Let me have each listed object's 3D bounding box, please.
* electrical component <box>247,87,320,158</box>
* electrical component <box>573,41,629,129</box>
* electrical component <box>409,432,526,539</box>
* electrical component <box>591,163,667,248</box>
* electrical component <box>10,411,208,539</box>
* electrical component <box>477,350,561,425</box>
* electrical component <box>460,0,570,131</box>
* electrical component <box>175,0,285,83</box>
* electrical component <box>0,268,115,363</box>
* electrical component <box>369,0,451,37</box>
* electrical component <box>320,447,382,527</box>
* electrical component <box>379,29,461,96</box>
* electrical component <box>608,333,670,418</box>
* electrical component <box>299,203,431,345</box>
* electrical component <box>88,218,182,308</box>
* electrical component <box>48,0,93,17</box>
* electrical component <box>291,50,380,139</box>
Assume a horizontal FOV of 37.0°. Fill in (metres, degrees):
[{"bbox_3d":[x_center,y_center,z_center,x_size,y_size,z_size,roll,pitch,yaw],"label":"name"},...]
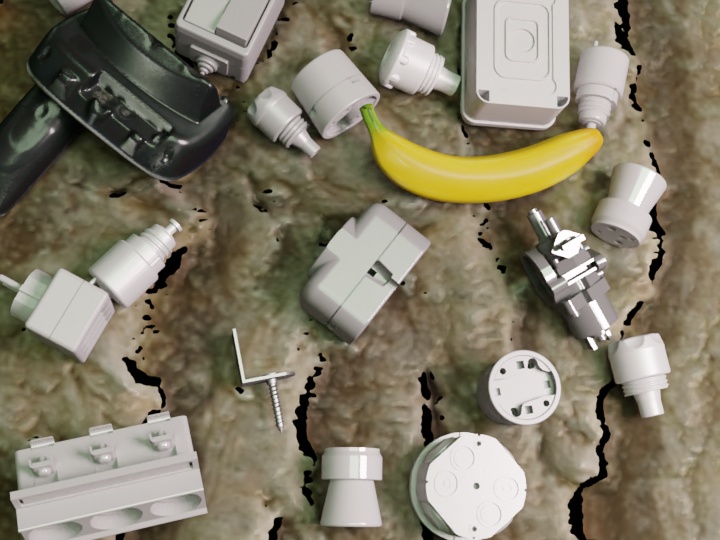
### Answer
[{"bbox_3d":[-0.057,-0.112,0.834,0.061,0.035,0.035,44,75,0],"label":"electrical component"},{"bbox_3d":[0.194,-0.145,0.876,0.040,0.040,0.078,15,76,-5],"label":"electrical component"},{"bbox_3d":[0.079,0.158,0.788,0.080,0.051,0.080,2,78,-8],"label":"electrical component"},{"bbox_3d":[0.213,-0.051,0.857,0.045,0.045,0.055,27,76,-2],"label":"electrical component"},{"bbox_3d":[-0.173,0.145,0.745,0.121,0.078,0.063,-11,58,-11],"label":"electrical component"},{"bbox_3d":[0.117,0.091,0.810,0.055,0.047,0.055,2,78,-8],"label":"electrical component"},{"bbox_3d":[0.123,-0.173,0.863,0.078,0.057,0.113,3,77,-8],"label":"electrical component"},{"bbox_3d":[-0.102,-0.195,0.831,0.062,0.061,0.096,24,75,-3],"label":"electrical component"},{"bbox_3d":[-0.221,0.024,0.763,0.077,0.065,0.047,28,75,-2],"label":"electrical component"},{"bbox_3d":[0.040,-0.218,0.869,0.065,0.044,0.044,13,76,0],"label":"electrical component"},{"bbox_3d":[-0.006,0.157,0.778,0.045,0.045,0.055,3,77,-8],"label":"electrical component"},{"bbox_3d":[0.049,-0.159,0.856,0.062,0.048,0.048,23,75,-11],"label":"electrical component"},{"bbox_3d":[0.218,0.082,0.830,0.043,0.043,0.062,-10,80,-11],"label":"electrical component"},{"bbox_3d":[0.000,0.000,0.808,0.059,0.053,0.095,38,75,1],"label":"electrical component"},{"bbox_3d":[-0.163,-0.007,0.792,0.040,0.040,0.078,44,75,2],"label":"electrical component"},{"bbox_3d":[-0.223,-0.228,0.824,0.047,0.055,0.055,-40,86,-11],"label":"electrical component"},{"bbox_3d":[-0.020,-0.137,0.836,0.055,0.055,0.047,-34,81,-14],"label":"electrical component"}]
